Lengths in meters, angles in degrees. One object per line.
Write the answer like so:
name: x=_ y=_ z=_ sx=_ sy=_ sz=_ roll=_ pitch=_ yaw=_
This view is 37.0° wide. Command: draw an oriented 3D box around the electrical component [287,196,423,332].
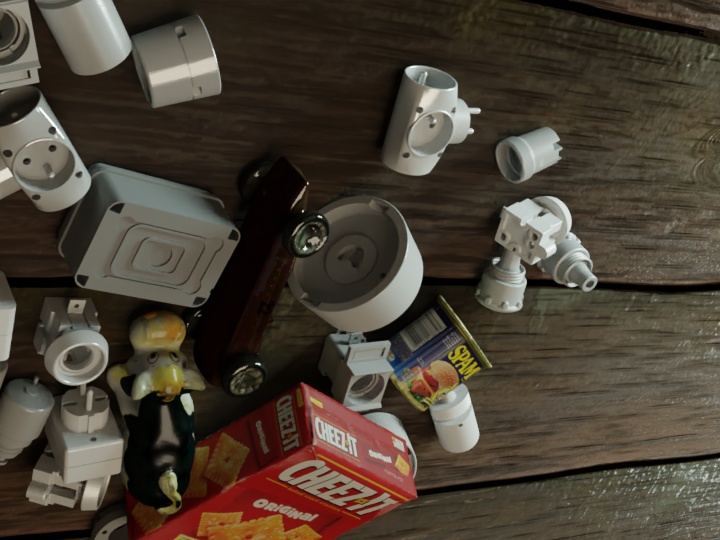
electrical component: x=0.000 y=0.000 z=0.888 sx=0.108 sy=0.108 sz=0.060 roll=-38 pitch=142 yaw=1

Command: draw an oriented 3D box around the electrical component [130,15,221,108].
electrical component: x=-0.125 y=-0.140 z=0.727 sx=0.047 sy=0.055 sz=0.055 roll=-19 pitch=133 yaw=-14

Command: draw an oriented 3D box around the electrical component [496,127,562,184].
electrical component: x=0.149 y=-0.102 z=0.945 sx=0.046 sy=0.040 sz=0.040 roll=-24 pitch=135 yaw=-23

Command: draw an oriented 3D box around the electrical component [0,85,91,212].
electrical component: x=-0.233 y=-0.072 z=0.720 sx=0.079 sy=0.044 sz=0.077 roll=-29 pitch=136 yaw=-9

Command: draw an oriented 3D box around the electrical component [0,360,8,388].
electrical component: x=-0.296 y=0.092 z=0.818 sx=0.040 sy=0.040 sz=0.078 roll=8 pitch=121 yaw=-37

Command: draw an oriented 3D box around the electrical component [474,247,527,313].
electrical component: x=0.138 y=0.006 z=1.024 sx=0.048 sy=0.048 sz=0.062 roll=-2 pitch=119 yaw=-31

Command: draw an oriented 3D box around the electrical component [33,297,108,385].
electrical component: x=-0.221 y=0.055 z=0.824 sx=0.048 sy=0.055 sz=0.066 roll=3 pitch=123 yaw=-34

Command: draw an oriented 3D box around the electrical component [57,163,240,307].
electrical component: x=-0.157 y=-0.025 z=0.798 sx=0.113 sy=0.057 sz=0.078 roll=13 pitch=117 yaw=-39

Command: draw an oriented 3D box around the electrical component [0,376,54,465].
electrical component: x=-0.274 y=0.123 z=0.858 sx=0.040 sy=0.040 sz=0.078 roll=12 pitch=118 yaw=-38

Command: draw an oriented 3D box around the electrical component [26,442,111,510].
electrical component: x=-0.241 y=0.173 z=0.901 sx=0.055 sy=0.066 sz=0.048 roll=16 pitch=121 yaw=-2

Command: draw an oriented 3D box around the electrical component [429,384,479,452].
electrical component: x=0.096 y=0.149 z=1.114 sx=0.043 sy=0.043 sz=0.081 roll=-28 pitch=135 yaw=-10

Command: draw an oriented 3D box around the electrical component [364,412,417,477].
electrical component: x=0.008 y=0.194 z=1.098 sx=0.099 sy=0.064 sz=0.099 roll=-8 pitch=118 yaw=-16

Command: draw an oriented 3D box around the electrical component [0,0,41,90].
electrical component: x=-0.224 y=-0.151 z=0.647 sx=0.042 sy=0.063 sz=0.081 roll=-16 pitch=133 yaw=-22

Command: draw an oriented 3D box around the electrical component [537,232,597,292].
electrical component: x=0.205 y=-0.004 z=1.044 sx=0.048 sy=0.062 sz=0.048 roll=-17 pitch=133 yaw=-20

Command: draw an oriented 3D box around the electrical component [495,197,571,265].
electrical component: x=0.162 y=-0.040 z=0.990 sx=0.055 sy=0.066 sz=0.048 roll=-27 pitch=144 yaw=-40

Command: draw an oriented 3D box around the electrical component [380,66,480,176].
electrical component: x=0.062 y=-0.120 z=0.869 sx=0.079 sy=0.044 sz=0.077 roll=-4 pitch=127 yaw=-30

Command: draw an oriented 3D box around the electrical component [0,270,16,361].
electrical component: x=-0.295 y=0.030 z=0.760 sx=0.089 sy=0.050 sz=0.055 roll=-2 pitch=126 yaw=-32

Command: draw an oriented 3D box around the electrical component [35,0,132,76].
electrical component: x=-0.179 y=-0.168 z=0.676 sx=0.043 sy=0.043 sz=0.081 roll=-29 pitch=135 yaw=-9

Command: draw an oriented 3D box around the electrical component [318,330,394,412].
electrical component: x=-0.006 y=0.092 z=0.987 sx=0.042 sy=0.063 sz=0.081 roll=-3 pitch=126 yaw=-30

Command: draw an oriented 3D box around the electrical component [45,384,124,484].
electrical component: x=-0.223 y=0.120 z=0.870 sx=0.047 sy=0.065 sz=0.076 roll=-7 pitch=129 yaw=-28
